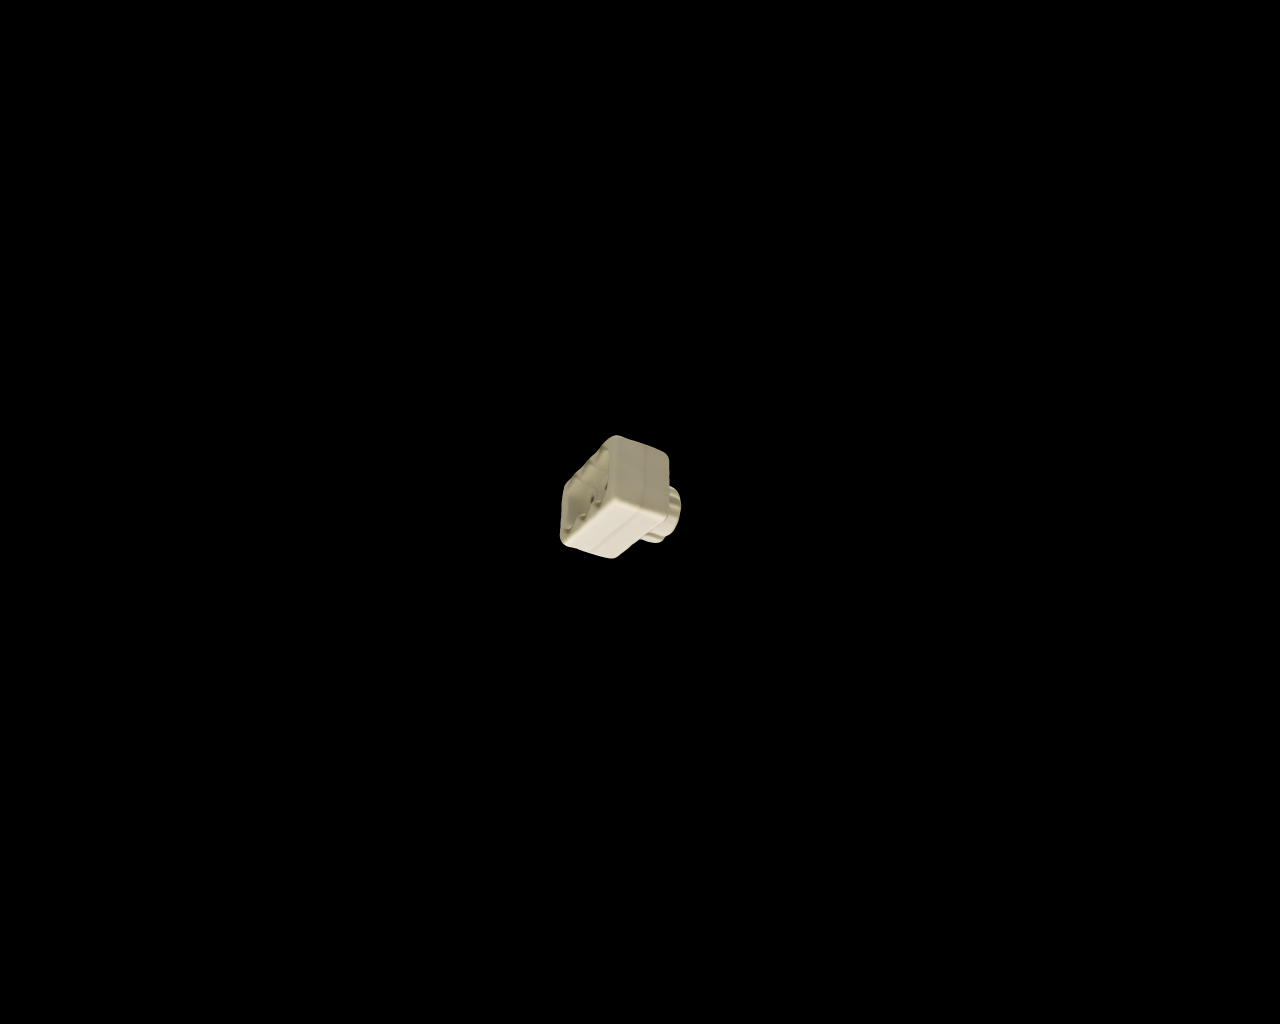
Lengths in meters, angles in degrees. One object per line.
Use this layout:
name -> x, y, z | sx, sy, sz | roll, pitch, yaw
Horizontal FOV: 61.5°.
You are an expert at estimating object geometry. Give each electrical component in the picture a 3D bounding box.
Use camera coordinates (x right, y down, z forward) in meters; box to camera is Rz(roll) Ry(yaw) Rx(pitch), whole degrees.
electrical component -> 0.001, -0.003, 0.650 | 0.077, 0.047, 0.065 | 18, -35, -27
